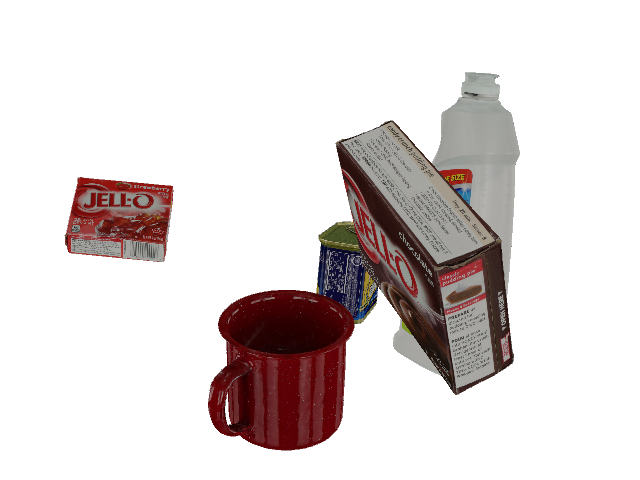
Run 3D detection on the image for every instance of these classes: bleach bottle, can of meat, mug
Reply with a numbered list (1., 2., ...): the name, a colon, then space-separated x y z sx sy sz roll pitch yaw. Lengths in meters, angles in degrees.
1. bleach bottle: 0.119 -0.016 0.903 0.068 0.251 0.103 -4 15 -30
2. can of meat: 0.030 0.032 1.099 0.057 0.084 0.102 9 14 14
3. mug: -0.031 0.095 0.735 0.093 0.081 0.117 20 31 34

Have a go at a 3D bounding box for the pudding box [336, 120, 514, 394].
1. pudding box: 0.051 0.006 0.534 0.039 0.090 0.114 -26 43 -11

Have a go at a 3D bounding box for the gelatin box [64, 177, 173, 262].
1. gelatin box: -0.181 -0.020 0.969 0.089 0.073 0.030 6 -43 -6
